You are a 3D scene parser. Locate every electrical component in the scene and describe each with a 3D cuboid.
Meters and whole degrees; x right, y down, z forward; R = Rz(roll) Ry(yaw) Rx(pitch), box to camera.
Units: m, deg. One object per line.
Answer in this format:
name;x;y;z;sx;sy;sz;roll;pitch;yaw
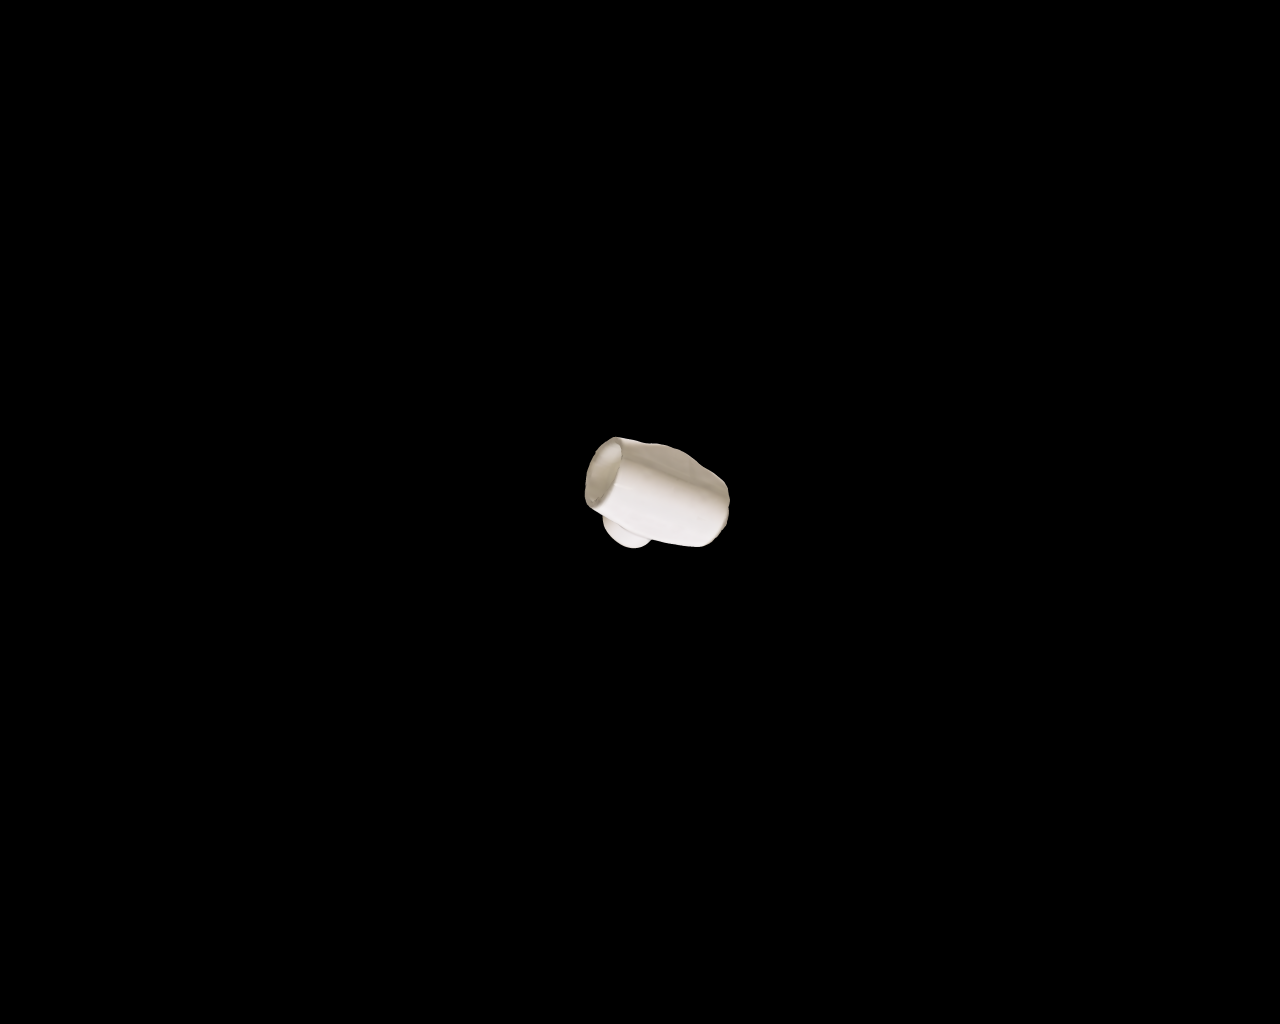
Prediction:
electrical component;0.001;-0.003;0.650;0.077;0.044;0.079;21;-40;-26
